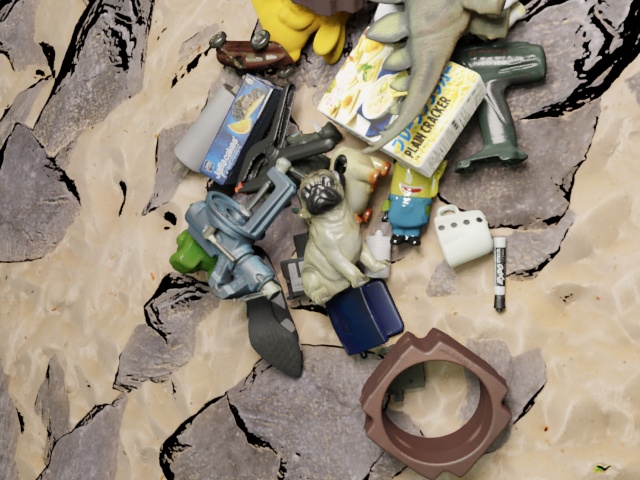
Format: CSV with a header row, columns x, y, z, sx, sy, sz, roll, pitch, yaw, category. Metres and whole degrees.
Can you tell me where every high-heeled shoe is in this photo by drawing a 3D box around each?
x,y,z,sx,sy,sz,roll,pitch,yaw,category
-0.090,0.132,1.027,0.086,0.145,0.248,-19,112,13,high-heeled shoe

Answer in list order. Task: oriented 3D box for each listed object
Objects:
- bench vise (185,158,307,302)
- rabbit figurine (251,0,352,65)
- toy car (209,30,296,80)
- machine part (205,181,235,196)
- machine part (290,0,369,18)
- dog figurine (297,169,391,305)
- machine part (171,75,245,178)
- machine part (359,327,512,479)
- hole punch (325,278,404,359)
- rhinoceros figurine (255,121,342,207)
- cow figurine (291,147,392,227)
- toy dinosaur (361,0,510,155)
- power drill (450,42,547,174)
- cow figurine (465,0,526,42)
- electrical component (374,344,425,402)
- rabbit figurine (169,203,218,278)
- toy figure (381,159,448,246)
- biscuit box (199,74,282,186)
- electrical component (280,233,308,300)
x,y,z,sx,sy,sz,roll,pitch,yaw,category
-0.113,-0.023,0.884,0.240,0.128,0.224,-50,59,13,bench vise
-0.013,-0.393,0.942,0.173,0.122,0.162,-21,88,17,rabbit figurine
-0.125,-0.330,0.970,0.202,0.089,0.053,23,74,44,toy car
-0.165,-0.138,1.051,0.084,0.039,0.139,39,104,7,machine part
0.021,-0.438,0.870,0.179,0.056,0.179,-1,63,3,machine part
0.001,-0.004,0.880,0.172,0.121,0.190,-30,88,29,dog figurine
-0.207,-0.215,1.047,0.079,0.079,0.243,46,106,15,machine part
0.181,0.259,0.861,0.201,0.087,0.201,35,99,0,machine part
0.069,0.137,0.935,0.116,0.092,0.142,-29,84,24,hole punch
-0.039,-0.140,0.986,0.190,0.073,0.112,-33,68,22,rhinoceros figurine
0.029,-0.072,0.928,0.127,0.085,0.194,34,128,16,cow figurine
0.169,-0.331,0.769,0.199,0.105,0.471,6,70,26,toy dinosaur
0.245,-0.213,0.866,0.232,0.086,0.207,-6,82,22,power drill
0.234,-0.381,0.856,0.098,0.068,0.167,-45,61,6,cow figurine
0.139,0.225,0.932,0.078,0.045,0.102,-11,89,-6,electrical component
-0.235,0.009,1.034,0.170,0.121,0.159,-17,61,56,rabbit figurine
0.150,-0.083,0.900,0.082,0.089,0.180,1,103,-17,toy figure
-0.143,-0.196,0.979,0.059,0.063,0.202,33,107,10,biscuit box
-0.030,0.047,0.995,0.075,0.047,0.119,-8,90,22,electrical component
